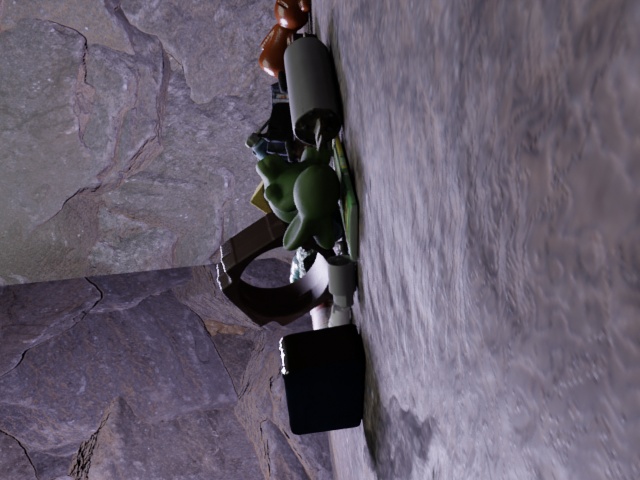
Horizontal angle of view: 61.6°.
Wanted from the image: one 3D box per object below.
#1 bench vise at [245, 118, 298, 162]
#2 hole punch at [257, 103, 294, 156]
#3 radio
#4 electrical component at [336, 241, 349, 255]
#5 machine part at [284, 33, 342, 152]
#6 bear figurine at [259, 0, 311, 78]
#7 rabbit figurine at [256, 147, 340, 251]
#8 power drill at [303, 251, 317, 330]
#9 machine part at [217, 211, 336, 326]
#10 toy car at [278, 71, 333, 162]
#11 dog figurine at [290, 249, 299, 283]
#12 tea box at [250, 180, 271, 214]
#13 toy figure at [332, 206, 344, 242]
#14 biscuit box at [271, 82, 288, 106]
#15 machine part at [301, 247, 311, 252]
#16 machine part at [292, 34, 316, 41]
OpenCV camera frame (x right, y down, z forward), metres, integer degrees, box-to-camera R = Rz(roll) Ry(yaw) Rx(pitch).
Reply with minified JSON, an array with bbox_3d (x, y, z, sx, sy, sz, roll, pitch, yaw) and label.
[{"bbox_3d":[-0.068,-0.154,1.175,0.223,0.129,0.241,53,-178,-17],"label":"bench vise"},{"bbox_3d":[-0.045,-0.202,1.065,0.092,0.142,0.116,91,-173,-51],"label":"hole punch"},{"bbox_3d":[0.005,0.243,0.911,0.073,0.131,0.229,-102,7,-46],"label":"radio"},{"bbox_3d":[0.041,0.048,0.887,0.063,0.021,0.094,-142,47,-85],"label":"electrical component"},{"bbox_3d":[-0.013,-0.236,0.848,0.079,0.079,0.243,89,173,-58],"label":"machine part"},{"bbox_3d":[-0.066,-0.472,1.230,0.132,0.120,0.195,-14,-47,-53],"label":"bear figurine"},{"bbox_3d":[-0.026,-0.063,0.805,0.170,0.121,0.159,-164,73,-73],"label":"rabbit figurine"},{"bbox_3d":[0.011,0.129,1.179,0.207,0.086,0.232,74,-170,-63],"label":"power drill"},{"bbox_3d":[-0.073,0.053,1.001,0.201,0.201,0.087,51,-170,-41],"label":"machine part"},{"bbox_3d":[-0.025,-0.225,0.952,0.053,0.089,0.202,81,-177,-76],"label":"toy car"},{"bbox_3d":[-0.030,0.048,1.465,0.191,0.109,0.219,-103,12,-86],"label":"dog figurine"},{"bbox_3d":[-0.075,-0.083,1.295,0.068,0.169,0.098,-50,12,23],"label":"tea box"},{"bbox_3d":[0.013,-0.047,0.947,0.064,0.058,0.155,-51,19,17],"label":"toy figure"},{"bbox_3d":[-0.071,-0.371,1.354,0.203,0.063,0.059,-66,-23,-65],"label":"biscuit box"},{"bbox_3d":[-0.002,-0.004,1.200,0.039,0.084,0.139,58,-174,0],"label":"machine part"},{"bbox_3d":[-0.029,-0.340,1.130,0.179,0.056,0.179,177,88,-87],"label":"machine part"}]
